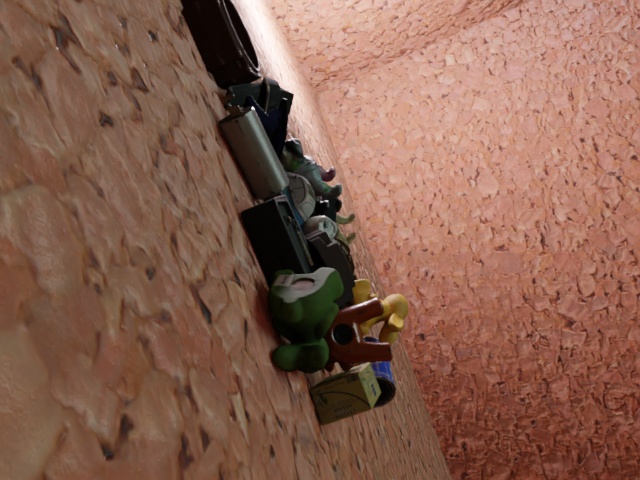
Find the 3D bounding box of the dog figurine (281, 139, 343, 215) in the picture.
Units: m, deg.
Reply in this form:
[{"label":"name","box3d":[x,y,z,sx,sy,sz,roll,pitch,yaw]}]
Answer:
[{"label":"dog figurine","box3d":[-0.068,-0.152,1.325,0.219,0.191,0.108,22,39,-28]}]

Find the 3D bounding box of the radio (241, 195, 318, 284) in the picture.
[{"label":"radio","box3d":[-0.059,0.034,0.991,0.131,0.073,0.229,-58,127,-78]}]

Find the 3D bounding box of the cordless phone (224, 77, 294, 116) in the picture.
[{"label":"cordless phone","box3d":[-0.151,-0.282,1.196,0.184,0.089,0.146,-29,142,-54]}]

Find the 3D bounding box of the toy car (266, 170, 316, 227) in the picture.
[{"label":"toy car","box3d":[-0.063,-0.090,1.175,0.109,0.103,0.162,54,16,-55]}]

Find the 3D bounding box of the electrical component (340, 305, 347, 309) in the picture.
[{"label":"electrical component","box3d":[0.037,0.172,1.264,0.093,0.063,0.021,57,15,-48]}]

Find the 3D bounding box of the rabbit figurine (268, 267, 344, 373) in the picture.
[{"label":"rabbit figurine","box3d":[-0.017,0.149,0.870,0.159,0.121,0.170,-83,165,-65]}]

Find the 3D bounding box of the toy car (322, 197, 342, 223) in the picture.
[{"label":"toy car","box3d":[0.010,-0.046,1.431,0.073,0.056,0.201,19,71,-32]}]

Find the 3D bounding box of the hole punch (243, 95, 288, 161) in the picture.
[{"label":"hole punch","box3d":[-0.117,-0.227,1.120,0.142,0.092,0.116,119,-30,-51]}]

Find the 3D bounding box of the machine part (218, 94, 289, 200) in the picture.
[{"label":"machine part","box3d":[-0.128,-0.169,1.053,0.079,0.079,0.243,-92,158,-64]}]

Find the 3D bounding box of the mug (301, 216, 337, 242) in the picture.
[{"label":"mug","box3d":[-0.002,-0.004,1.198,0.109,0.107,0.081,43,58,-11]}]

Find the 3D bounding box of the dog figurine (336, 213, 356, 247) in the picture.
[{"label":"dog figurine","box3d":[-0.004,-0.046,1.508,0.190,0.121,0.172,32,42,-37]}]

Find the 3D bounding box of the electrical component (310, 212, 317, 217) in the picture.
[{"label":"electrical component","box3d":[-0.037,-0.031,1.285,0.048,0.075,0.119,-97,166,-61]}]

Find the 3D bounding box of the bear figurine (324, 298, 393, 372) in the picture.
[{"label":"bear figurine","box3d":[0.053,0.188,1.020,0.195,0.132,0.120,95,-16,-73]}]

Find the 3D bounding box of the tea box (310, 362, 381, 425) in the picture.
[{"label":"tea box","box3d":[0.052,0.282,0.999,0.169,0.098,0.068,20,49,-76]}]

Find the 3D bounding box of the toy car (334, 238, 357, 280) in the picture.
[{"label":"toy car","box3d":[0.052,0.037,1.340,0.202,0.053,0.089,64,10,-58]}]

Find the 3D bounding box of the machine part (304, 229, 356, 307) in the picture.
[{"label":"machine part","box3d":[0.003,0.061,1.109,0.180,0.056,0.179,45,-30,34]}]

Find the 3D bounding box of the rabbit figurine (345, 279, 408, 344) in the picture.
[{"label":"rabbit figurine","box3d":[0.151,0.175,1.336,0.162,0.173,0.121,62,-38,41]}]

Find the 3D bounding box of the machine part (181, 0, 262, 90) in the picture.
[{"label":"machine part","box3d":[-0.208,-0.438,1.177,0.201,0.087,0.200,-61,129,-76]}]
